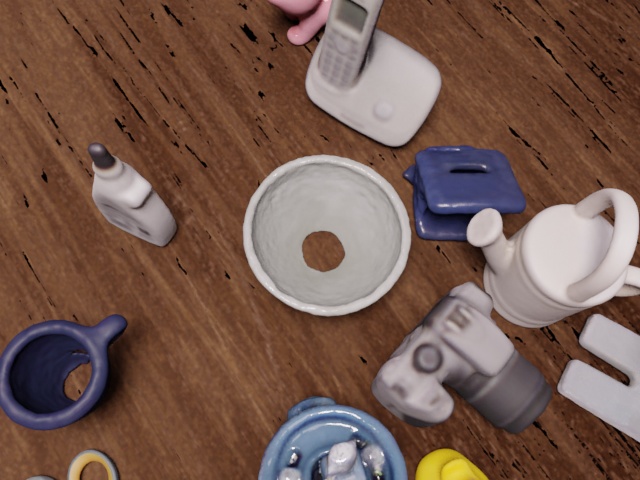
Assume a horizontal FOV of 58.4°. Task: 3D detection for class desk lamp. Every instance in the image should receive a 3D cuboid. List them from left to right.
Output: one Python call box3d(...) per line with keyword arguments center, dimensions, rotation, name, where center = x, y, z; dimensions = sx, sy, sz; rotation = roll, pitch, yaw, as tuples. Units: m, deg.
box3d(center=(0.358, 0.141, 0.501), dimensions=(0.203, 0.213, 0.118), rotation=(30, 72, 6), name="desk lamp")

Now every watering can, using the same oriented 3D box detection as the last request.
box3d(center=(0.226, 0.018, 0.541), dimensions=(0.173, 0.194, 0.101), rotation=(-5, 72, -6), name="watering can")

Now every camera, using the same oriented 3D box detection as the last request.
box3d(center=(0.143, 0.129, 0.546), dimensions=(0.136, 0.101, 0.143), rotation=(42, 73, 9), name="camera")

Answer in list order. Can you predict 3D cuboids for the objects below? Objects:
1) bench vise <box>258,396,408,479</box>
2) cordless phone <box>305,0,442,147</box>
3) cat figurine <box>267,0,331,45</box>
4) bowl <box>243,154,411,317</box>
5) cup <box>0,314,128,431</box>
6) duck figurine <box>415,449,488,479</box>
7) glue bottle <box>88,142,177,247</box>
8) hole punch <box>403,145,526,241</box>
box3d(center=(0.032, 0.219, 0.443), dimensions=(0.121, 0.220, 0.207), rotation=(-30, 76, -13), name="bench vise")
box3d(center=(0.063, -0.194, 0.603), dimensions=(0.147, 0.185, 0.094), rotation=(29, 72, 6), name="cordless phone")
box3d(center=(-0.005, -0.286, 0.663), dimensions=(0.128, 0.118, 0.067), rotation=(-4, 72, -6), name="cat figurine")
box3d(center=(0.005, 0.002, 0.590), dimensions=(0.167, 0.075, 0.167), rotation=(2, 71, -4), name="bowl")
box3d(center=(-0.219, 0.116, 0.523), dimensions=(0.118, 0.095, 0.091), rotation=(-42, 79, -16), name="cup")
box3d(center=(0.133, 0.243, 0.515), dimensions=(0.077, 0.086, 0.104), rotation=(-19, 74, -10), name="duck figurine")
box3d(center=(-0.184, -0.046, 0.538), dimensions=(0.078, 0.173, 0.037), rotation=(26, 71, 5), name="glue bottle")
box3d(center=(0.152, -0.058, 0.615), dimensions=(0.108, 0.091, 0.101), rotation=(-1, 72, -5), name="hole punch")
